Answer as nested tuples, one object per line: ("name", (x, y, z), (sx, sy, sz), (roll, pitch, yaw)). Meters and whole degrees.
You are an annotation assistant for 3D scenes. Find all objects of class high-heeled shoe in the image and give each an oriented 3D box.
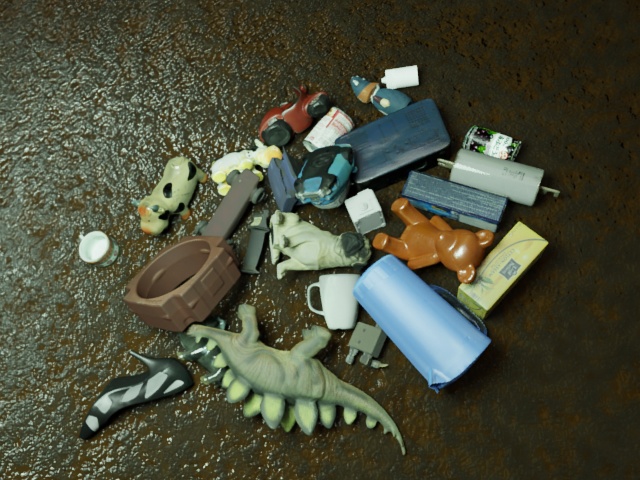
("high-heeled shoe", (-0.375, 0.334, 1.100), (0.145, 0.086, 0.248), (33, 99, -8))

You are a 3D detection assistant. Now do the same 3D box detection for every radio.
("radio", (0.159, -0.196, 1.149), (0.230, 0.073, 0.131), (-23, 67, 6))

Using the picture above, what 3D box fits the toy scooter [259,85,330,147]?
("toy scooter", (-0.064, -0.297, 1.236), (0.184, 0.075, 0.135), (-30, 44, 14))

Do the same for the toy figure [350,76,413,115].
("toy figure", (0.132, -0.321, 1.205), (0.155, 0.064, 0.057), (29, 95, 21))

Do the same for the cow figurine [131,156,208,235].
("cow figurine", (-0.340, -0.099, 1.204), (0.086, 0.127, 0.195), (17, 73, 22))

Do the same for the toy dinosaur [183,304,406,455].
("toy dinosaur", (-0.050, 0.255, 1.008), (0.472, 0.105, 0.198), (17, 72, 8))

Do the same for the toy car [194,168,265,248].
("toy car", (-0.194, -0.061, 1.172), (0.089, 0.053, 0.202), (35, 100, 15))

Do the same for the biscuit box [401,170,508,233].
("biscuit box", (0.268, -0.080, 1.084), (0.203, 0.059, 0.063), (20, 78, 19))

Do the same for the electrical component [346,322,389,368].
("electrical component", (0.100, 0.199, 1.034), (0.078, 0.045, 0.102), (3, 65, 45))

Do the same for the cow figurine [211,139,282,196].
("cow figurine", (-0.167, -0.176, 1.222), (0.167, 0.068, 0.098), (-24, 42, 3))

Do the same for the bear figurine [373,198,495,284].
("bear figurine", (0.210, 0.003, 0.994), (0.132, 0.196, 0.120), (31, 85, -23))

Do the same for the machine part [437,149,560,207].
("machine part", (0.351, -0.126, 1.071), (0.243, 0.079, 0.079), (20, 76, 20))

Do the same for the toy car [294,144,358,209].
("toy car", (0.018, -0.117, 1.082), (0.109, 0.102, 0.162), (-7, 42, 26))

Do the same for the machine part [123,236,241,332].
("machine part", (-0.275, 0.085, 1.088), (0.202, 0.087, 0.201), (3, 43, 39))

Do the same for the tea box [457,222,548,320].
("tea box", (0.336, 0.059, 0.997), (0.169, 0.098, 0.068), (-45, 68, -7))

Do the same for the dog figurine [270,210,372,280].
("dog figurine", (-0.002, 0.001, 1.117), (0.191, 0.121, 0.172), (-3, 44, -16))

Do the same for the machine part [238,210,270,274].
("machine part", (-0.140, 0.005, 1.152), (0.084, 0.039, 0.139), (-5, 71, 59))

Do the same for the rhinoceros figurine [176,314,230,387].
("rhinoceros figurine", (-0.230, 0.208, 1.092), (0.112, 0.073, 0.190), (-42, 67, -2))

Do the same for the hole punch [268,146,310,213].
("hole punch", (-0.070, -0.114, 1.155), (0.092, 0.115, 0.142), (-24, 66, 13))

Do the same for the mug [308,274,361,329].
("mug", (0.029, 0.123, 1.058), (0.110, 0.080, 0.107), (-5, 79, 7))
